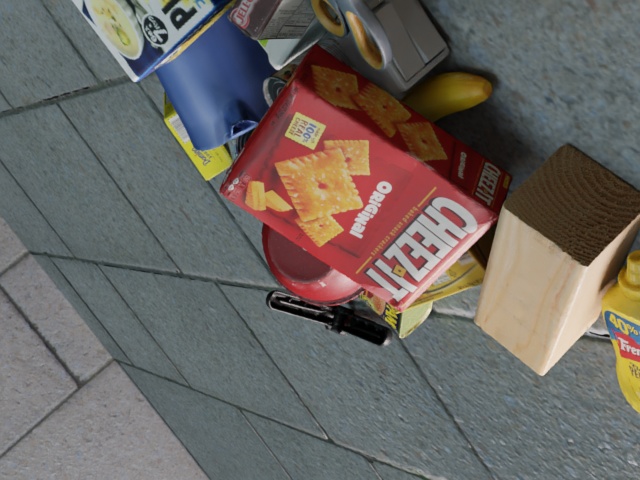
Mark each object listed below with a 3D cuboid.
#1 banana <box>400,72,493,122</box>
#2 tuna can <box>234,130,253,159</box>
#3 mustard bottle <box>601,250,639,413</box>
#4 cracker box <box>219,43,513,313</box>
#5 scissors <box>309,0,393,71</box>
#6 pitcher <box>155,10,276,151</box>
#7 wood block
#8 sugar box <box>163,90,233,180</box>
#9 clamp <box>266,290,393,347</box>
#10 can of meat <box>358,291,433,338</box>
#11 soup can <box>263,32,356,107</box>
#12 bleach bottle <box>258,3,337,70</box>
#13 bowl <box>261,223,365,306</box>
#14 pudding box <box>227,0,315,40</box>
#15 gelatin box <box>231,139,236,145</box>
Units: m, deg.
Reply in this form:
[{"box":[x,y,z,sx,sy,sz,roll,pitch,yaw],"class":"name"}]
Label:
[{"box":[0.104,-0.114,1.000,0.069,0.037,0.198,28,157,2],"class":"banana"},{"box":[-0.057,-0.104,1.241,0.086,0.086,0.034,47,160,4],"class":"tuna can"},{"box":[0.296,0.083,0.938,0.096,0.058,0.191,31,152,48],"class":"mustard bottle"},{"box":[0.036,-0.049,0.963,0.213,0.072,0.164,34,134,-7],"class":"cracker box"},{"box":[0.004,-0.213,0.836,0.096,0.016,0.201,34,163,44],"class":"scissors"},{"box":[-0.134,-0.230,1.141,0.149,0.144,0.243,-4,122,48],"class":"pitcher"},{"box":[0.209,0.023,0.956,0.090,0.090,0.206,39,157,21],"class":"wood block"},{"box":[-0.152,-0.143,1.310,0.093,0.048,0.176,57,-178,-21],"class":"sugar box"},{"box":[0.016,0.101,1.399,0.164,0.036,0.210,19,178,4],"class":"clamp"},{"box":[0.088,0.057,1.280,0.084,0.057,0.102,41,157,22],"class":"can of meat"},{"box":[0.004,-0.155,1.020,0.068,0.102,0.068,39,156,21],"class":"soup can"},{"box":[-0.089,-0.289,1.027,0.251,0.068,0.103,49,154,2],"class":"bleach bottle"},{"box":[-0.008,0.002,1.238,0.162,0.055,0.162,4,99,25],"class":"bowl"},{"box":[-0.019,-0.223,0.902,0.039,0.089,0.114,42,114,11],"class":"pudding box"},{"box":[-0.068,-0.104,1.335,0.073,0.030,0.089,14,140,56],"class":"gelatin box"}]
